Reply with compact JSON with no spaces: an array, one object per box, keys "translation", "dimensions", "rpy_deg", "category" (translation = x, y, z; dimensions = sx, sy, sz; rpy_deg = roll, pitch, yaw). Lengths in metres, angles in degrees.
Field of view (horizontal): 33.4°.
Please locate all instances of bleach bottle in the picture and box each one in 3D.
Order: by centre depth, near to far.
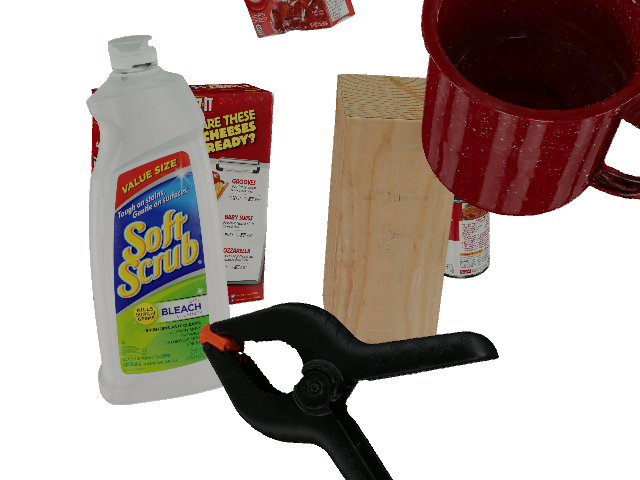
[{"translation":[-0.122,-0.014,0.742],"dimensions":[0.102,0.251,0.068],"rpy_deg":[-8,20,-7],"category":"bleach bottle"}]

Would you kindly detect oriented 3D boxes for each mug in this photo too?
[{"translation":[0.095,-0.057,0.439],"dimensions":[0.117,0.093,0.081],"rpy_deg":[33,-25,18],"category":"mug"}]

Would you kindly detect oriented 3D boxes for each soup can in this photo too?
[{"translation":[0.156,-0.018,1.185],"dimensions":[0.068,0.102,0.068],"rpy_deg":[-4,32,2],"category":"soup can"}]

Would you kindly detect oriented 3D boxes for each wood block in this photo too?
[{"translation":[0.053,-0.019,0.850],"dimensions":[0.090,0.206,0.091],"rpy_deg":[2,29,-3],"category":"wood block"}]

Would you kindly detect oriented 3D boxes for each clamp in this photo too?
[{"translation":[0.006,0.094,0.597],"dimensions":[0.172,0.120,0.039],"rpy_deg":[12,-9,27],"category":"clamp"}]

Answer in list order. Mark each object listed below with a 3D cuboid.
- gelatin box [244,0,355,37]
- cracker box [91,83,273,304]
[{"translation":[-0.024,-0.190,0.777],"dimensions":[0.030,0.073,0.089],"rpy_deg":[-35,26,-34],"category":"gelatin box"},{"translation":[-0.136,-0.041,1.033],"dimensions":[0.163,0.214,0.072],"rpy_deg":[-7,19,-30],"category":"cracker box"}]
